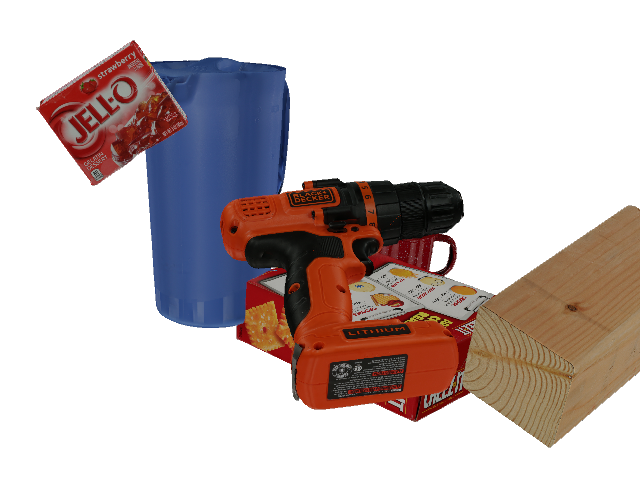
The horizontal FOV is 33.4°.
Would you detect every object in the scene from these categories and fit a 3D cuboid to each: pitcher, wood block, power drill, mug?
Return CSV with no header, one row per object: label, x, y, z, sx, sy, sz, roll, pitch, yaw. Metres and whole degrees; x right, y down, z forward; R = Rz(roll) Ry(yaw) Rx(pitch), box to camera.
pitcher,-0.094,-0.050,1.004,0.149,0.243,0.145,-1,15,-11
wood block,0.219,0.062,0.862,0.205,0.090,0.091,-28,48,-35
power drill,0.032,0.026,0.742,0.184,0.057,0.188,-8,39,-10
mug,0.099,0.016,1.233,0.117,0.081,0.093,3,25,-6

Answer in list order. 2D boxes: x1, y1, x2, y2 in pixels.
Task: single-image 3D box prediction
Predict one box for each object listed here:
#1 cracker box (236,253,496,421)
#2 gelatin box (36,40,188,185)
cracker box,0.054,0.078,0.982,0.214,0.072,0.163,21,25,37
gelatin box,-0.156,-0.096,0.806,0.089,0.073,0.030,-32,19,3
